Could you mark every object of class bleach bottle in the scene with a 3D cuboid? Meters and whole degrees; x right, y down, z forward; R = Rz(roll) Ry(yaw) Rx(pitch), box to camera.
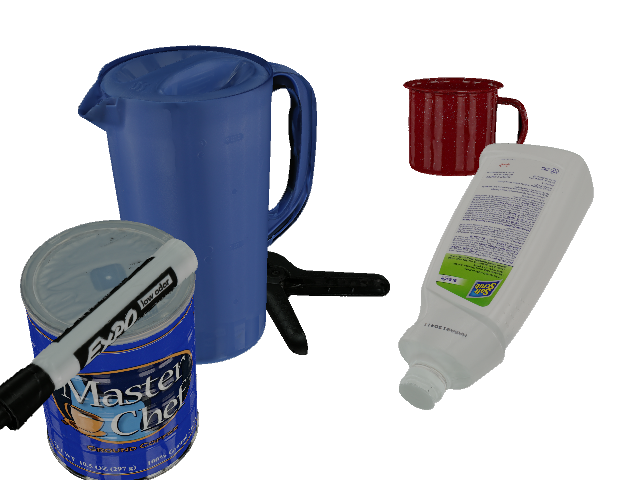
[{"bbox_3d":[0.125,0.027,0.837,0.103,0.068,0.250,8,48,36],"label":"bleach bottle"}]

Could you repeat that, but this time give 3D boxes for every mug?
[{"bbox_3d":[0.136,-0.107,1.006,0.117,0.081,0.093,3,16,12],"label":"mug"}]

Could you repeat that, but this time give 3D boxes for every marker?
[{"bbox_3d":[-0.098,0.040,0.465,0.020,0.020,0.121,0,33,42],"label":"marker"}]

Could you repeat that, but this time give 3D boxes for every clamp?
[{"bbox_3d":[-0.051,0.055,1.169,0.210,0.036,0.164,17,31,25],"label":"clamp"}]

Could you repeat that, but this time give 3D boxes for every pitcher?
[{"bbox_3d":[-0.091,-0.029,0.861,0.149,0.243,0.144,8,29,16],"label":"pitcher"}]

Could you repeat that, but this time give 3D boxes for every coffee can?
[{"bbox_3d":[-0.130,0.072,0.679,0.103,0.140,0.103,2,42,-2],"label":"coffee can"}]
